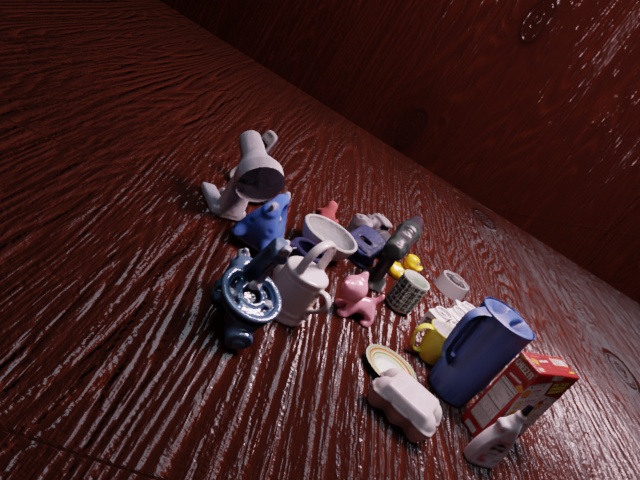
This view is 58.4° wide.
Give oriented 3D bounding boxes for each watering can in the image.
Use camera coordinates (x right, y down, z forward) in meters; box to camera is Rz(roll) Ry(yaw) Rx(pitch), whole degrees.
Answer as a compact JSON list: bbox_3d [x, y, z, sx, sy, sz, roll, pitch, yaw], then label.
[{"bbox_3d":[-0.038,0.072,1.186,0.173,0.194,0.101,35,22,4],"label":"watering can"}]

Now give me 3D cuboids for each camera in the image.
[{"bbox_3d":[0.178,-0.017,1.794,0.144,0.100,0.136,12,30,-42],"label":"camera"}]

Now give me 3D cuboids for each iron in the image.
[{"bbox_3d":[-0.118,-0.061,1.422,0.118,0.141,0.258,33,22,-1],"label":"iron"}]

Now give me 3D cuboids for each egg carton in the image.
[{"bbox_3d":[0.168,0.321,1.124,0.150,0.069,0.107,40,23,14],"label":"egg carton"}]

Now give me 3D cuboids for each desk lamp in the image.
[{"bbox_3d":[-0.190,-0.151,1.411,0.118,0.213,0.202,15,28,-38],"label":"desk lamp"}]

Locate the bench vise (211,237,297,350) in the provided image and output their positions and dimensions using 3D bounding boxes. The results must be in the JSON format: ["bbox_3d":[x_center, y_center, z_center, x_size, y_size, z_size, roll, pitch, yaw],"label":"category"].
[{"bbox_3d":[-0.130,0.061,1.048,0.122,0.219,0.206,12,30,-42],"label":"bench vise"}]

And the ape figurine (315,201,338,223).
[{"bbox_3d":[0.024,-0.076,1.714,0.077,0.092,0.076,40,23,15],"label":"ape figurine"}]

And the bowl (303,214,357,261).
[{"bbox_3d":[0.014,0.006,1.556,0.168,0.074,0.167,29,23,-13],"label":"bowl"}]

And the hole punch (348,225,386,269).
[{"bbox_3d":[0.128,0.017,1.668,0.108,0.091,0.101,42,23,19],"label":"hole punch"}]

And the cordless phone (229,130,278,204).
[{"bbox_3d":[-0.159,-0.204,1.601,0.147,0.185,0.094,46,25,28],"label":"cordless phone"}]

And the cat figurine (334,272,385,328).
[{"bbox_3d":[0.093,0.131,1.350,0.128,0.117,0.067,24,24,-22],"label":"cat figurine"}]

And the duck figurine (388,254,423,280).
[{"bbox_3d":[0.260,0.079,1.729,0.105,0.086,0.077,30,22,-9],"label":"duck figurine"}]

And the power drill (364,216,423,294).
[{"bbox_3d":[0.199,0.037,1.568,0.075,0.208,0.230,36,22,7],"label":"power drill"}]

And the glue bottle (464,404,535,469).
[{"bbox_3d":[0.363,0.382,1.131,0.078,0.173,0.037,22,25,-27],"label":"glue bottle"}]

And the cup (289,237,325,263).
[{"bbox_3d":[-0.055,0.051,1.340,0.118,0.095,0.091,20,26,-31],"label":"cup"}]
